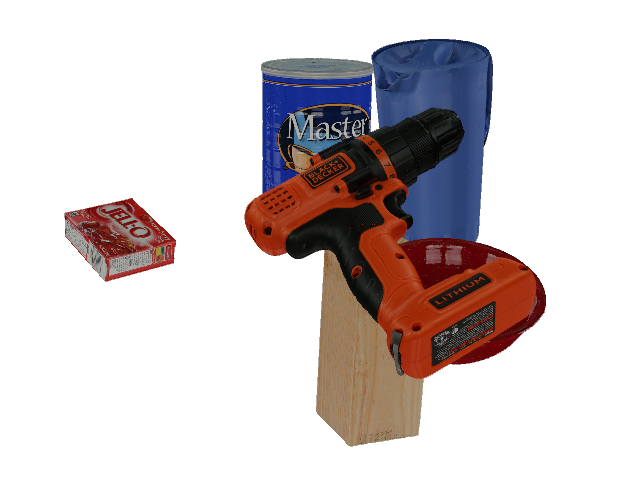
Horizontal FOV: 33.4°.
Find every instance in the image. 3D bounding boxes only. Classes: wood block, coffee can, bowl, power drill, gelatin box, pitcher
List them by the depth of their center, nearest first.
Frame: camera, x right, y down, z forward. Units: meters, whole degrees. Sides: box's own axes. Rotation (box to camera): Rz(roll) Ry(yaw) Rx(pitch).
[{"bbox_3d":[0.064,-0.006,0.750,0.184,0.057,0.188,-30,51,-14],"label":"power drill"},{"bbox_3d":[0.118,0.062,0.962,0.162,0.055,0.162,2,33,-2],"label":"bowl"},{"bbox_3d":[-0.004,-0.093,0.989,0.103,0.140,0.103,1,16,0],"label":"coffee can"},{"bbox_3d":[-0.190,-0.003,1.005,0.073,0.030,0.089,-15,39,-34],"label":"gelatin box"},{"bbox_3d":[0.057,0.106,1.159,0.090,0.206,0.091,-5,18,-23],"label":"wood block"},{"bbox_3d":[0.140,-0.113,1.263,0.149,0.243,0.145,-4,25,1],"label":"pitcher"}]
